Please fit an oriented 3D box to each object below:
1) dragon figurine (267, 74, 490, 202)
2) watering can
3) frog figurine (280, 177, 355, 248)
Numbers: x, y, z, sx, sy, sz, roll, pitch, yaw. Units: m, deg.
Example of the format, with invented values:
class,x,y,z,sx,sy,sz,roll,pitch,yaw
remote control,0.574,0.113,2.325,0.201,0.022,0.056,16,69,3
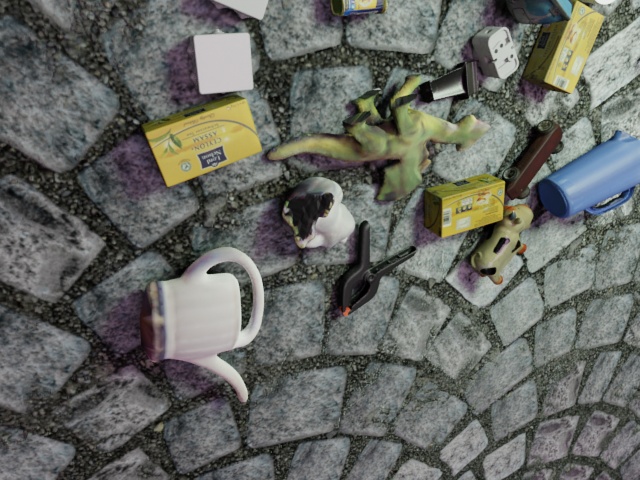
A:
class,x,y,z,sx,sy,sz,roll,pitch,yaw
dragon figurine,0.126,-0.164,0.991,0.410,0.125,0.238,-23,127,3
watering can,-0.215,0.177,0.953,0.225,0.105,0.342,-4,112,-24
frog figurine,0.003,-0.050,0.988,0.159,0.123,0.137,1,106,-65
